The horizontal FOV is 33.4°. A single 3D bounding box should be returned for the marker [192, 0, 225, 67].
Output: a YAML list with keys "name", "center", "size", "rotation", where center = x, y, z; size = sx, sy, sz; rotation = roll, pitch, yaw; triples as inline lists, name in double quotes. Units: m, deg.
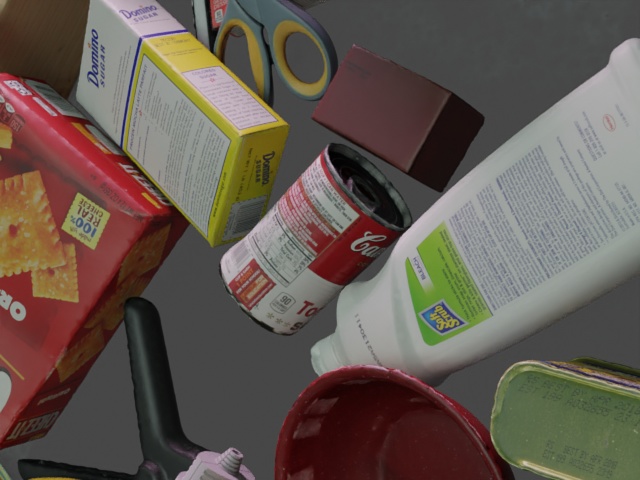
- name: "marker"
  center: [-0.079, -0.157, 0.739]
  size: [0.020, 0.020, 0.121]
  rotation: [-14, 76, 32]

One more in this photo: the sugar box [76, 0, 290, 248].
- name: "sugar box"
  center: [-0.096, -0.085, 0.708]
  size: [0.176, 0.048, 0.093]
  rotation: [48, 136, 31]

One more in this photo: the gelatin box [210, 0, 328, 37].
- name: "gelatin box"
  center: [-0.035, -0.184, 0.706]
  size: [0.089, 0.030, 0.073]
  rotation: [-15, 75, 31]

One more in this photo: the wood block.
- name: "wood block"
  center: [-0.211, -0.203, 0.791]
  size: [0.090, 0.090, 0.206]
  rotation: [35, 104, 33]

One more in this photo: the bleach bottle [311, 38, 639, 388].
- name: "bleach bottle"
  center: [0.092, 0.005, 0.577]
  size: [0.251, 0.068, 0.102]
  rotation: [-34, 67, 28]

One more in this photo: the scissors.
- name: "scissors"
  center: [-0.034, -0.169, 0.667]
  size: [0.096, 0.016, 0.202]
  rotation: [9, 114, 23]

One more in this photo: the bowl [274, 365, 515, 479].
- name: "bowl"
  center: [0.051, 0.141, 0.575]
  size: [0.162, 0.055, 0.162]
  rotation: [9, 103, 41]

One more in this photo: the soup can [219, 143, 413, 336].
- name: "soup can"
  center: [-0.004, 0.001, 0.638]
  size: [0.102, 0.068, 0.068]
  rotation: [-45, 62, 22]

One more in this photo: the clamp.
- name: "clamp"
  center: [-0.115, 0.165, 0.708]
  size: [0.165, 0.036, 0.210]
  rotation: [-48, 63, 20]

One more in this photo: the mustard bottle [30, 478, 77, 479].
- name: "mustard bottle"
  center: [-0.157, 0.255, 0.694]
  size: [0.096, 0.058, 0.191]
  rotation: [-2, 101, 38]

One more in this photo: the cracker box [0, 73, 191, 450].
- name: "cracker box"
  center: [-0.214, 0.015, 0.754]
  size: [0.164, 0.072, 0.214]
  rotation: [41, 105, 16]

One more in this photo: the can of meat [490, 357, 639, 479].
- name: "can of meat"
  center: [0.143, 0.092, 0.516]
  size: [0.102, 0.083, 0.057]
  rotation: [13, 91, 34]

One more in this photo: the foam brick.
- name: "foam brick"
  center: [0.046, -0.071, 0.622]
  size: [0.078, 0.051, 0.053]
  rotation: [34, 97, 33]
